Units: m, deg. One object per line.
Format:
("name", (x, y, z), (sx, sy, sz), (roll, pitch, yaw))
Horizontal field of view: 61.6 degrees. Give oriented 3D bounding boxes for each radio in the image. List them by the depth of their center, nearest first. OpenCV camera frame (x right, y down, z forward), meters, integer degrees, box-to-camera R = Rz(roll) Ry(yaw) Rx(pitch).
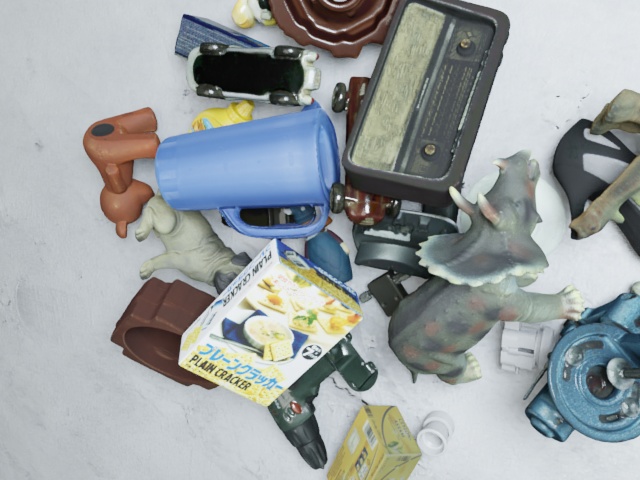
("radio", (0.123, -0.158, 0.615), (0.131, 0.073, 0.229), (18, 83, 13))

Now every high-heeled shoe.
("high-heeled shoe", (0.384, -0.049, 0.596), (0.249, 0.086, 0.145), (12, 80, 6))

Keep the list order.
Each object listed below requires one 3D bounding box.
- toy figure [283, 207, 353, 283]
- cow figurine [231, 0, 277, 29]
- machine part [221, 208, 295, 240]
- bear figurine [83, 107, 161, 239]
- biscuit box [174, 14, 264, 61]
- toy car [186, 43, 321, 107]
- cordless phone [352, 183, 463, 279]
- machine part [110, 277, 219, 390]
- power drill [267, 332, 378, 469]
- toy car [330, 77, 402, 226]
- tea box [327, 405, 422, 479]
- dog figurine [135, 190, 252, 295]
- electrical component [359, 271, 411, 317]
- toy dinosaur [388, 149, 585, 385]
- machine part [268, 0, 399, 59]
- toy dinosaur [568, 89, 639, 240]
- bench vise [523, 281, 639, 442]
("toy figure", (-0.003, -0.002, 0.800), (0.154, 0.064, 0.058), (65, 159, 2))
("cow figurine", (-0.049, -0.344, 0.717), (0.098, 0.068, 0.167), (38, 120, 6))
("machine part", (-0.098, -0.038, 0.850), (0.139, 0.039, 0.084), (7, 113, 24))
("bear figurine", (-0.322, -0.107, 0.914), (0.132, 0.120, 0.195), (-14, 134, -10))
("biscuit box", (-0.111, -0.260, 0.776), (0.203, 0.059, 0.062), (29, 115, 17))
("toy car", (-0.090, -0.219, 0.711), (0.202, 0.056, 0.073), (11, 102, 22))
("cordless phone", (0.120, -0.047, 0.722), (0.147, 0.088, 0.184), (11, 98, 26))
("machine part", (-0.227, 0.157, 0.892), (0.201, 0.087, 0.201), (32, 138, -17))
("power drill", (-0.004, 0.244, 0.870), (0.207, 0.086, 0.232), (-41, 82, 38))
("toy car", (0.059, -0.118, 0.681), (0.089, 0.053, 0.202), (5, 78, -10))
("tea box", (0.079, 0.350, 0.833), (0.098, 0.068, 0.169), (-117, 42, -52))
("dog figurine", (-0.187, 0.002, 0.883), (0.191, 0.121, 0.172), (7, 117, 12))
("electrical component", (0.104, 0.081, 0.790), (0.094, 0.021, 0.063), (-33, 89, 30))
("toy dinosaur", (0.153, 0.089, 0.642), (0.192, 0.131, 0.404), (11, 132, -23))
("machine part", (0.024, -0.315, 0.656), (0.179, 0.056, 0.179), (2, 120, 3))
("toy dinosaur", (0.431, -0.157, 0.491), (0.198, 0.105, 0.471), (44, 110, 7))
("bench vise", (0.325, 0.123, 0.559), (0.224, 0.240, 0.129), (-33, 80, -10))
